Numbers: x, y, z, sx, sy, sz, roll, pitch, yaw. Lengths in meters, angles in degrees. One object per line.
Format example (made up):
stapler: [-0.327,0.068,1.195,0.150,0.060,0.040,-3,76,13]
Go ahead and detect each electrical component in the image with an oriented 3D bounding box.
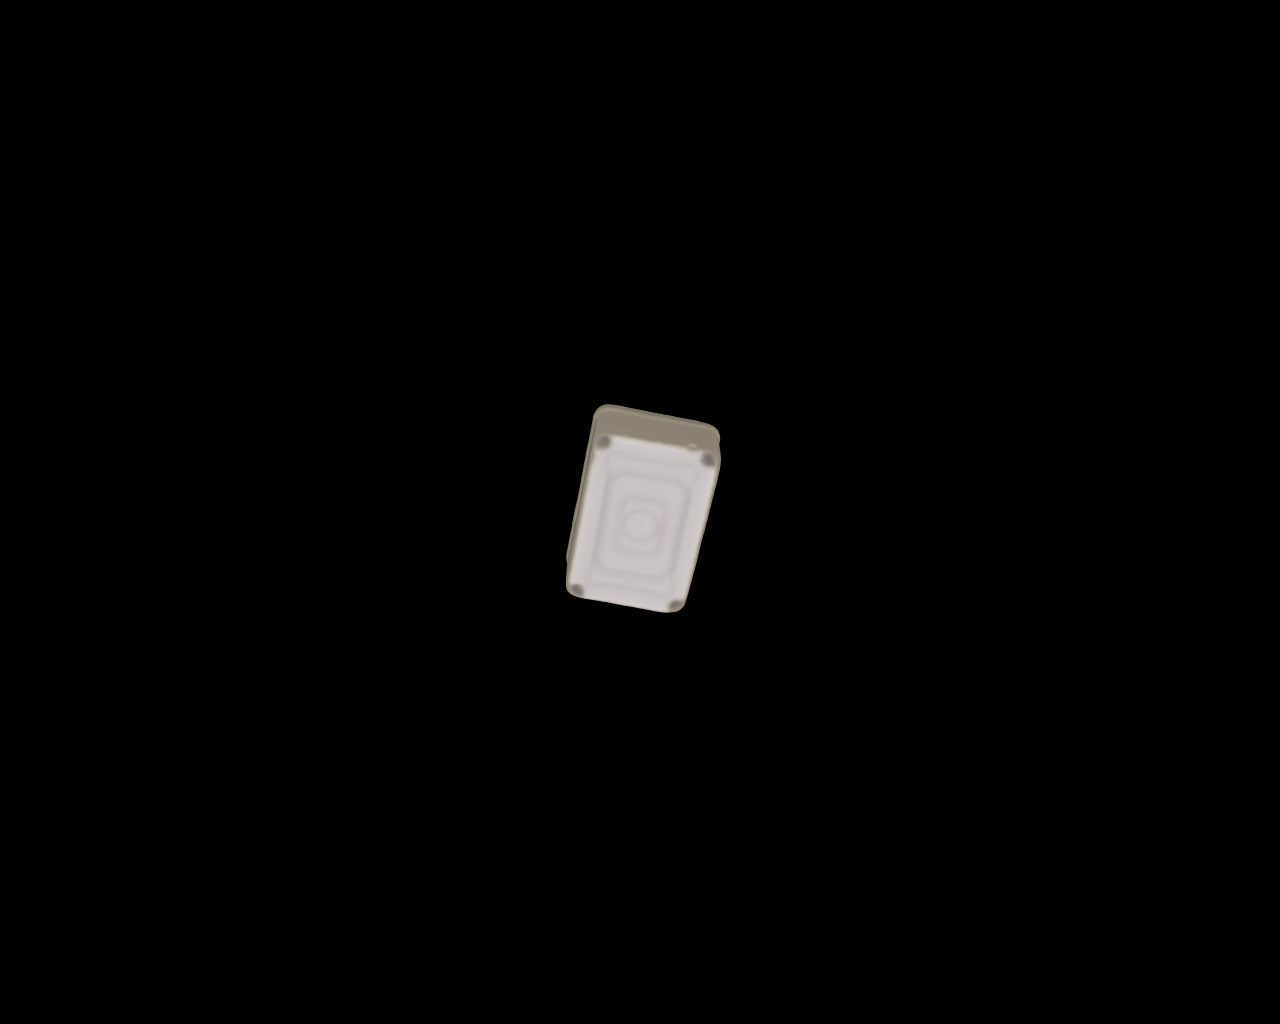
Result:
electrical component: [0.001,-0.003,0.650,0.078,0.113,0.057,11,24,-5]
